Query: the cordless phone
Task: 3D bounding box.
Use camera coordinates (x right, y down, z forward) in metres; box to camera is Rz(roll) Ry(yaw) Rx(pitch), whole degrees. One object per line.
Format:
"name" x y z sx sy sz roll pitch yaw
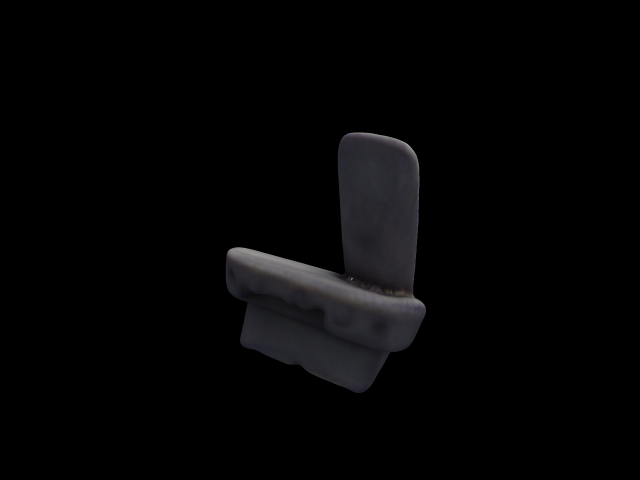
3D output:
"cordless phone" 0.004 0.001 0.400 0.147 0.185 0.094 13 38 18
